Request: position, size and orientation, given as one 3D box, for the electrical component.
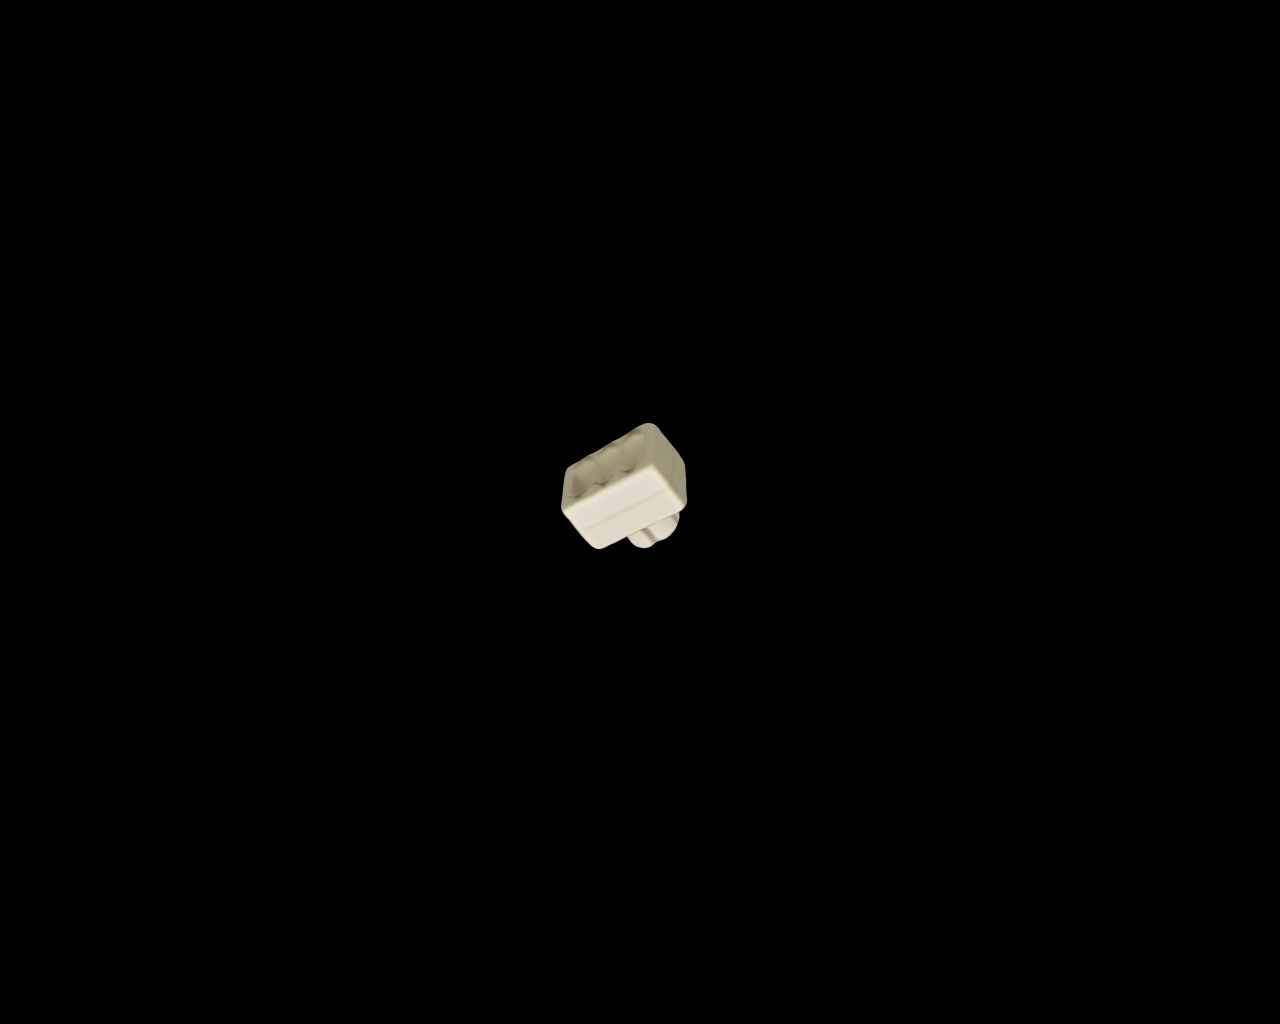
[{"bbox_3d":[0.001,-0.003,0.650,0.065,0.076,0.047,-27,33,19],"label":"electrical component"}]
